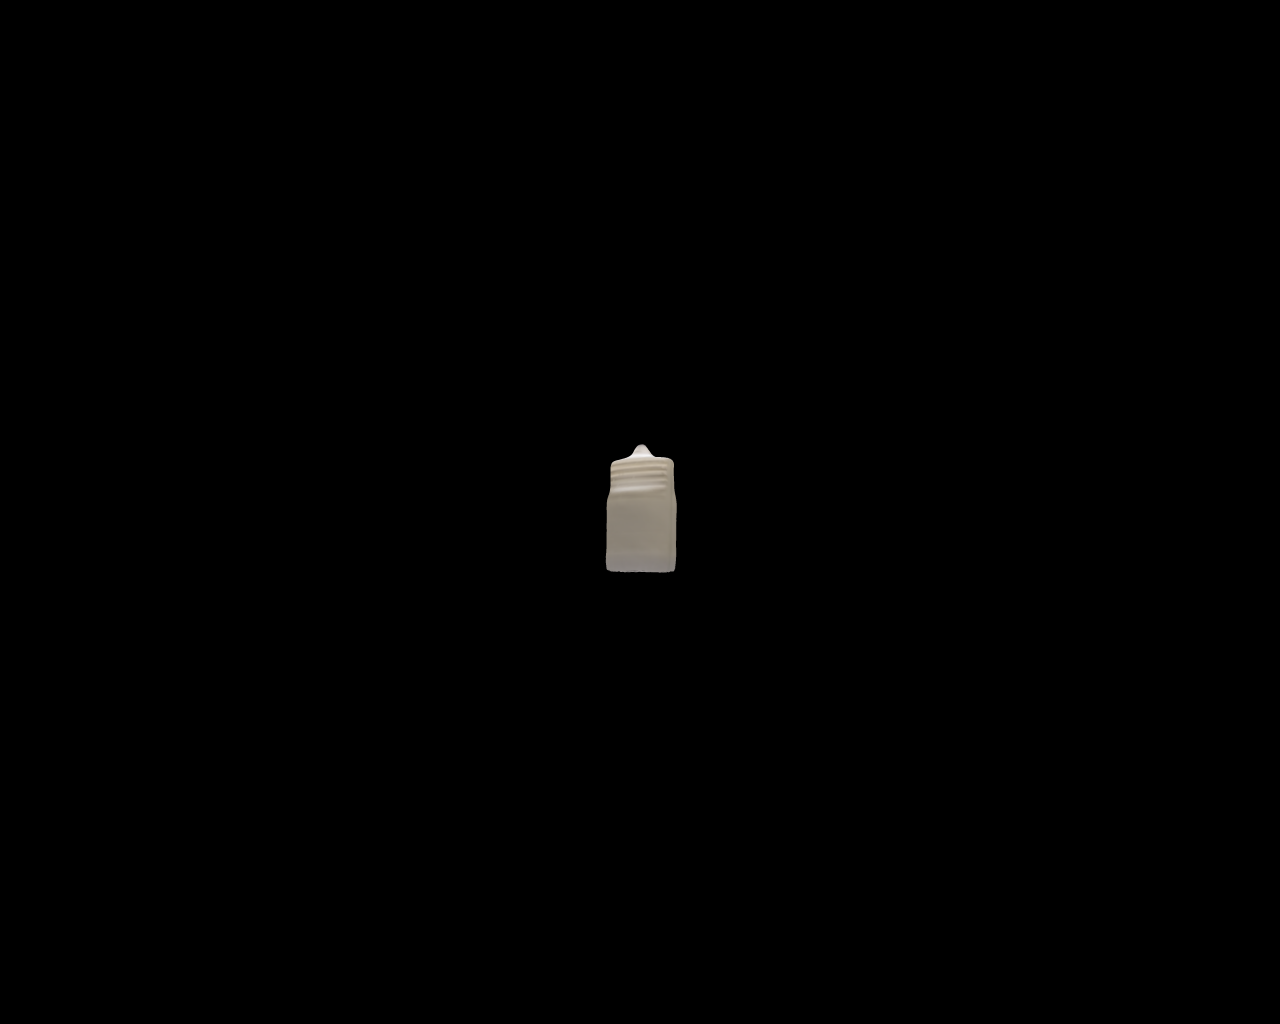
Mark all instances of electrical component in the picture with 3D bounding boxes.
[{"bbox_3d":[0.001,-0.003,0.650,0.043,0.081,0.043,0,-5,0],"label":"electrical component"}]
